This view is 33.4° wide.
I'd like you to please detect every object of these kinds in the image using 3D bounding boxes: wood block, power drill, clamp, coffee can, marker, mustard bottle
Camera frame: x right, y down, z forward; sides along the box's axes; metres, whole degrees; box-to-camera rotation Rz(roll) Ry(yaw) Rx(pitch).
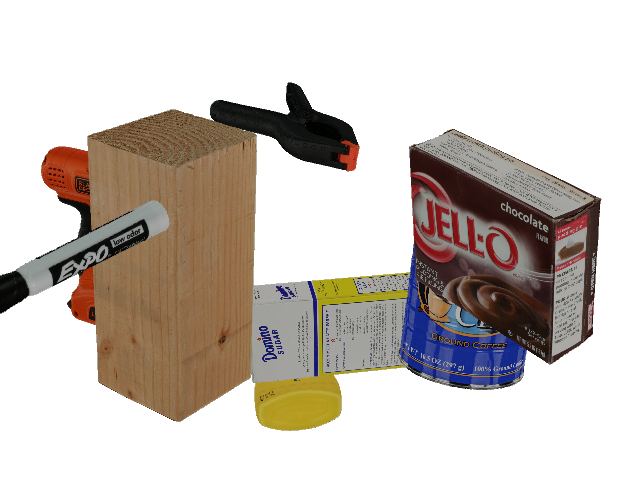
[{"bbox_3d":[-0.110,0.018,0.806,0.090,0.206,0.090,20,29,32],"label":"wood block"},{"bbox_3d":[-0.192,0.003,1.075,0.185,0.188,0.057,15,29,22],"label":"power drill"},{"bbox_3d":[-0.032,-0.117,1.106,0.120,0.039,0.172,-20,37,-28],"label":"clamp"},{"bbox_3d":[0.120,0.033,0.843,0.103,0.140,0.103,5,17,-2],"label":"coffee can"},{"bbox_3d":[-0.135,0.010,0.580,0.120,0.020,0.020,-30,18,-35],"label":"marker"},{"bbox_3d":[-0.039,0.143,1.255,0.096,0.058,0.192,-8,30,-8],"label":"mustard bottle"}]

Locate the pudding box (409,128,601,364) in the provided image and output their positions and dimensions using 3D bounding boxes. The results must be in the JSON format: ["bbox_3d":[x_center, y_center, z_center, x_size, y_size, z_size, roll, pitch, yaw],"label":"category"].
[{"bbox_3d":[0.097,0.000,0.579,0.039,0.090,0.114,-27,38,-28],"label":"pudding box"}]

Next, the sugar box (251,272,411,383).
[{"bbox_3d":[0.016,0.085,1.055,0.176,0.093,0.048,-3,27,-6],"label":"sugar box"}]
